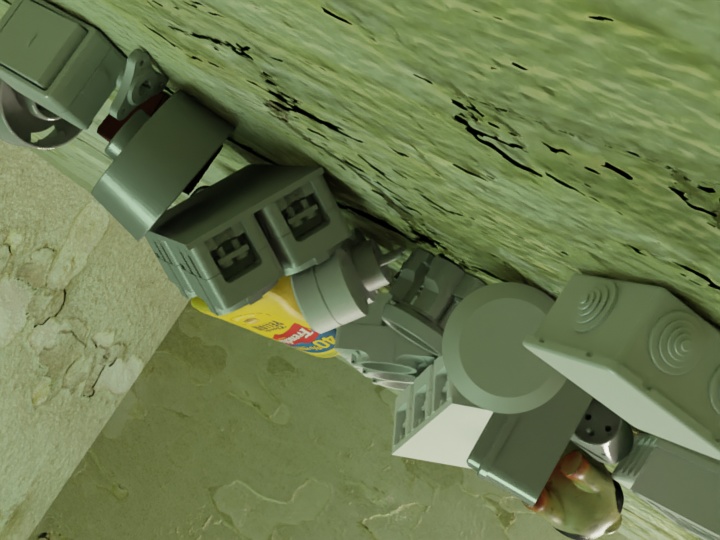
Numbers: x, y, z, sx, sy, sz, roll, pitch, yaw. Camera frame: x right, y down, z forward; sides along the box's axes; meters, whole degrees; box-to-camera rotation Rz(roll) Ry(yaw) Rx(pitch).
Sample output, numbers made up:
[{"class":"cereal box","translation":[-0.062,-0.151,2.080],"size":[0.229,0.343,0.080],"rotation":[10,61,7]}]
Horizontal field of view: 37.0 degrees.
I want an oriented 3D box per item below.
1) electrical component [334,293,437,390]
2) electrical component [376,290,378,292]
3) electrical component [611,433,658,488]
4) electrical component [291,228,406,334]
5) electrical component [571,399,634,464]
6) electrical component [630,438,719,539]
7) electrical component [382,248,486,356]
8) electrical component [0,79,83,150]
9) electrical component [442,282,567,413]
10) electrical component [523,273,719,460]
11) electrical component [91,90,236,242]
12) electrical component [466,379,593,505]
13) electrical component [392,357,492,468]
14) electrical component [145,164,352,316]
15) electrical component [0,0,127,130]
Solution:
[{"class":"electrical component","translation":[0.037,0.070,1.003],"size":[0.089,0.061,0.150],"rotation":[4,165,13]},{"class":"electrical component","translation":[-0.013,0.026,1.160],"size":[0.078,0.040,0.040],"rotation":[28,171,42]},{"class":"electrical component","translation":[0.265,0.178,0.907],"size":[0.076,0.047,0.083],"rotation":[33,173,3]},{"class":"electrical component","translation":[0.000,0.000,0.809],"size":[0.138,0.074,0.052],"rotation":[-57,-56,-76]},{"class":"electrical component","translation":[0.189,0.125,0.907],"size":[0.079,0.043,0.077],"rotation":[30,172,28]},{"class":"electrical component","translation":[0.271,0.172,0.803],"size":[0.078,0.057,0.113],"rotation":[37,172,-28]},{"class":"electrical component","translation":[0.052,0.025,0.779],"size":[0.058,0.057,0.078],"rotation":[39,171,-40]},{"class":"electrical component","translation":[-0.274,-0.151,0.900],"size":[0.064,0.099,0.099],"rotation":[19,166,39]},{"class":"electrical component","translation":[0.091,0.048,0.676],"size":[0.080,0.080,0.051],"rotation":[33,179,4]},{"class":"electrical component","translation":[0.144,0.045,0.535],"size":[0.100,0.048,0.100],"rotation":[36,173,-18]},{"class":"electrical component","translation":[-0.147,-0.080,0.770],"size":[0.060,0.108,0.108],"rotation":[40,172,-10]},{"class":"electrical component","translation":[0.131,0.114,0.809],"size":[0.057,0.113,0.078],"rotation":[29,172,12]},{"class":"electrical component","translation":[0.095,0.118,0.936],"size":[0.089,0.061,0.150],"rotation":[12,152,-13]},{"class":"electrical component","translation":[-0.089,-0.026,0.799],"size":[0.060,0.105,0.186],"rotation":[63,164,-15]},{"class":"electrical component","translation":[-0.228,-0.156,0.780],"size":[0.096,0.061,0.061],"rotation":[30,173,24]}]
